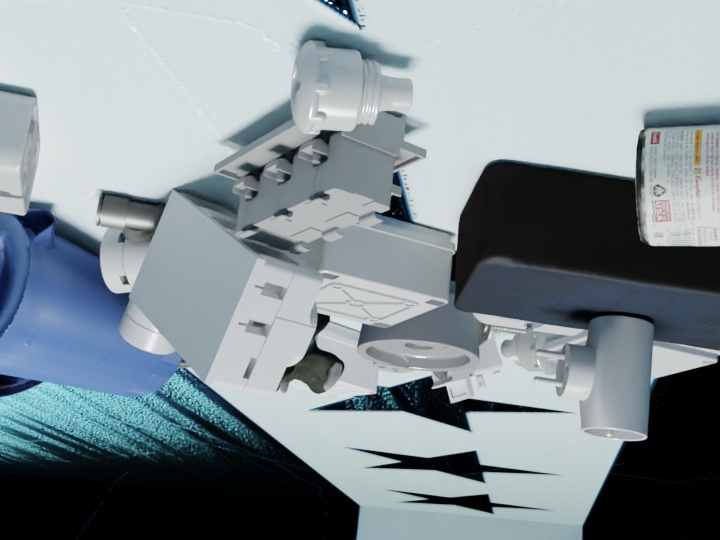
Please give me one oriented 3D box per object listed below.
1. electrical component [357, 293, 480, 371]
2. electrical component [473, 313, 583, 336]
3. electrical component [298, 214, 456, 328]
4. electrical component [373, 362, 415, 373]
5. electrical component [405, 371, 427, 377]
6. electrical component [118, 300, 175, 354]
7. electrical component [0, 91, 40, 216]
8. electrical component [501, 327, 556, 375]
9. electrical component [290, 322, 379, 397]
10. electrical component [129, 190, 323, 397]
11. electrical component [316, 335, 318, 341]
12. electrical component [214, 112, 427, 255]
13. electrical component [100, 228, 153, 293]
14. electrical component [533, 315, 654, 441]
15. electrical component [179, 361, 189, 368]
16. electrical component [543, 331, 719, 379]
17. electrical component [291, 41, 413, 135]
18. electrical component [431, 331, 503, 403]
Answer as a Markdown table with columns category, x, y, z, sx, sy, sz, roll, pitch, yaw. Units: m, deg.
| category | x | y | z | sx | sy | sz | roll | pitch | yaw |
| --- | --- | --- | --- | --- | --- | --- | --- | --- | --- |
| electrical component | 0.054 | 0.047 | 0.949 | 0.108 | 0.060 | 0.108 | 6 | 162 | 2 |
| electrical component | 0.139 | 0.014 | 0.827 | 0.095 | 0.053 | 0.059 | 8 | 162 | -6 |
| electrical component | 0.000 | 0.000 | 0.828 | 0.109 | 0.056 | 0.109 | 14 | 161 | -23 |
| electrical component | 0.035 | 0.066 | 1.021 | 0.045 | 0.055 | 0.045 | 6 | 162 | 2 |
| electrical component | 0.039 | 0.084 | 1.099 | 0.078 | 0.040 | 0.040 | 14 | 160 | -23 |
| electrical component | -0.146 | 0.023 | 0.928 | 0.052 | 0.073 | 0.138 | 30 | -165 | 18 |
| electrical component | -0.238 | -0.076 | 0.679 | 0.059 | 0.053 | 0.095 | 10 | 162 | -12 |
| electrical component | 0.164 | 0.076 | 1.029 | 0.048 | 0.048 | 0.062 | 22 | 163 | -41 |
| electrical component | -0.040 | 0.091 | 1.121 | 0.113 | 0.057 | 0.078 | 22 | 157 | -40 |
| electrical component | -0.094 | 0.014 | 0.749 | 0.062 | 0.089 | 0.150 | 18 | -170 | -36 |
| electrical component | -0.086 | 0.063 | 1.053 | 0.050 | 0.055 | 0.089 | 21 | 157 | -39 |
| electrical component | -0.029 | -0.054 | 0.660 | 0.079 | 0.063 | 0.121 | 18 | 159 | -31 |
| electrical component | -0.175 | -0.010 | 0.863 | 0.047 | 0.055 | 0.055 | -2 | 161 | 13 |
| electrical component | 0.156 | 0.071 | 0.726 | 0.079 | 0.077 | 0.044 | 9 | 163 | -3 |
| electrical component | -0.209 | 0.072 | 1.113 | 0.108 | 0.060 | 0.108 | 6 | 162 | 2 |
| electrical component | 0.228 | 0.050 | 0.905 | 0.109 | 0.056 | 0.109 | 13 | 161 | -20 |
| electrical component | -0.004 | -0.094 | 0.563 | 0.062 | 0.048 | 0.048 | 3 | 163 | -12 |
| electrical component | 0.099 | 0.082 | 1.031 | 0.064 | 0.081 | 0.042 | -11 | 171 | -25 |
